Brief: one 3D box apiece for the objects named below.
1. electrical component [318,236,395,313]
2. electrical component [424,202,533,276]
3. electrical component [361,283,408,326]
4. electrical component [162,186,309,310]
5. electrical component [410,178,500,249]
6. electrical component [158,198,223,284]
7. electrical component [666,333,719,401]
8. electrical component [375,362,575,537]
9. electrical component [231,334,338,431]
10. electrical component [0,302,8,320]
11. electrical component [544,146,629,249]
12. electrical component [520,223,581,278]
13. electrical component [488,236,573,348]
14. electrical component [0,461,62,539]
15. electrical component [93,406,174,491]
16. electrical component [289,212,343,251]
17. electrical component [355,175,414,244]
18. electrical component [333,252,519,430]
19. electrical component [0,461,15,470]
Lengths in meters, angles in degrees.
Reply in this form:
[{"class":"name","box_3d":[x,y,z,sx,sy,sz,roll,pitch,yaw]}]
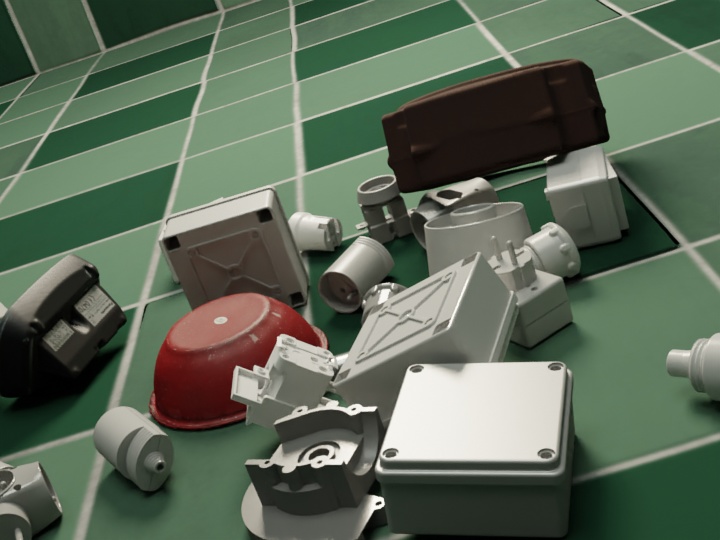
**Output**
[{"class":"electrical component","box_3d":[0.000,0.000,0.979,0.043,0.043,0.081,-3,28,33]},{"class":"electrical component","box_3d":[0.106,-0.024,0.956,0.099,0.064,0.099,-13,11,2]},{"class":"electrical component","box_3d":[0.022,0.044,0.867,0.048,0.048,0.062,-11,31,18]},{"class":"electrical component","box_3d":[-0.115,-0.010,1.006,0.109,0.108,0.056,-16,26,7]},{"class":"electrical component","box_3d":[0.082,-0.056,1.040,0.077,0.043,0.079,-29,25,-21]},{"class":"electrical component","box_3d":[-0.162,-0.036,1.158,0.096,0.061,0.061,-16,24,7]},{"class":"electrical component","box_3d":[0.225,0.061,0.676,0.062,0.043,0.043,1,31,42]},{"class":"electrical component","box_3d":[0.074,0.107,0.657,0.109,0.056,0.108,-2,27,15]},{"class":"electrical component","box_3d":[-0.050,0.085,0.788,0.081,0.063,0.042,21,20,-13]},{"class":"electrical component","box_3d":[-0.391,0.048,1.040,0.062,0.061,0.096,-45,3,1]},{"class":"electrical component","box_3d":[0.200,-0.067,0.952,0.061,0.061,0.096,-13,24,15]},{"class":"electrical component","box_3d":[0.146,-0.006,0.884,0.062,0.048,0.048,-29,24,-4]},{"class":"electrical component","box_3d":[0.118,0.010,0.826,0.047,0.076,0.066,-29,25,-23]},{"class":"electrical component","box_3d":[-0.257,0.182,0.773,0.077,0.044,0.079,-25,24,-14]},{"class":"electrical component","box_3d":[-0.166,0.135,0.808,0.043,0.043,0.081,-30,26,-25]},{"class":"electrical component","box_3d":[-0.046,-0.038,1.104,0.046,0.040,0.040,6,33,33]},{"class":"electrical component","box_3d":[0.025,-0.062,1.080,0.066,0.055,0.048,-20,23,-3]},{"class":"electrical component","box_3d":[0.049,0.053,0.767,0.109,0.056,0.108,-29,17,31]},{"class":"electrical component","box_3d":[-0.296,0.165,0.846,0.065,0.044,0.044,8,35,38]}]
